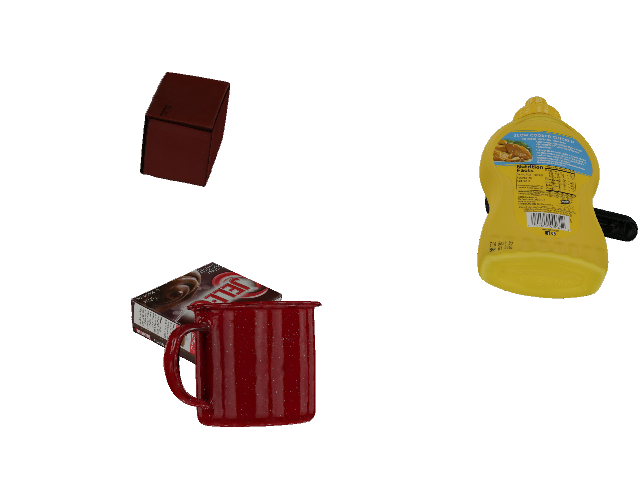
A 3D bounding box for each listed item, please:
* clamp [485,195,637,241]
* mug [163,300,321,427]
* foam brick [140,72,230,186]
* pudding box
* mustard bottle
[{"bbox_3d":[0.228,-0.028,1.059,0.120,0.039,0.171,-9,34,-15],"label":"clamp"},{"bbox_3d":[-0.054,0.084,0.724,0.117,0.081,0.093,3,-7,-41],"label":"mug"},{"bbox_3d":[-0.103,-0.087,0.819,0.053,0.051,0.078,11,35,0],"label":"foam brick"},{"bbox_3d":[-0.104,0.066,0.987,0.090,0.039,0.113,22,32,32],"label":"pudding box"},{"bbox_3d":[0.177,-0.045,0.864,0.096,0.191,0.058,6,-39,2],"label":"mustard bottle"}]
